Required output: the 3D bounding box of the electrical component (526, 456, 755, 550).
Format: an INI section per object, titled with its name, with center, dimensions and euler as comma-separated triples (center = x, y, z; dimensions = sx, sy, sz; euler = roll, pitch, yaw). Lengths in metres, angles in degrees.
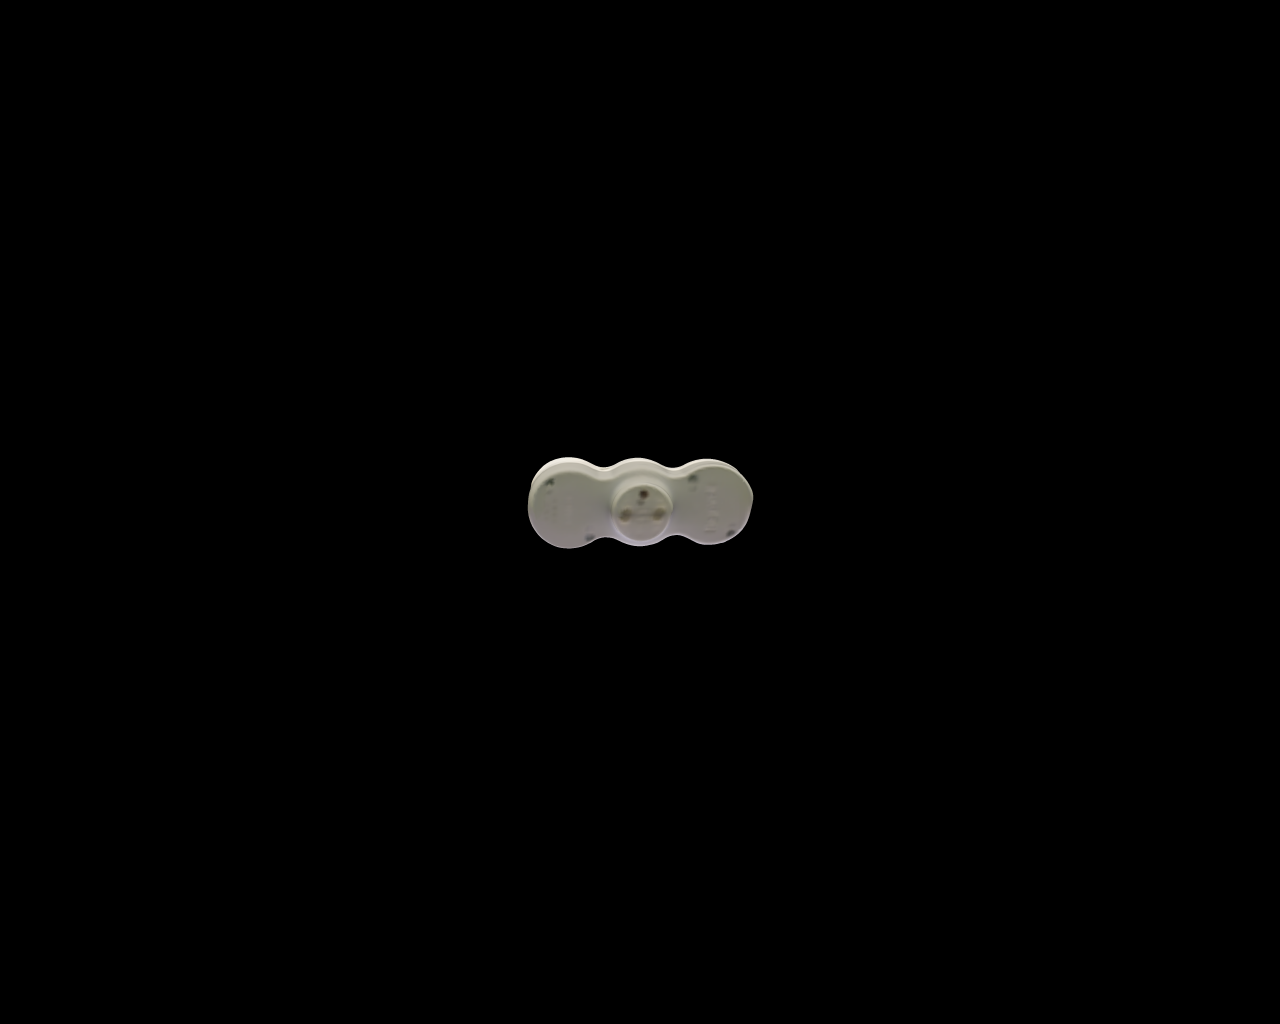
[electrical component]
center = 0.001, -0.003, 0.650
dimensions = 0.138, 0.052, 0.074
euler = 0, 12, -2
